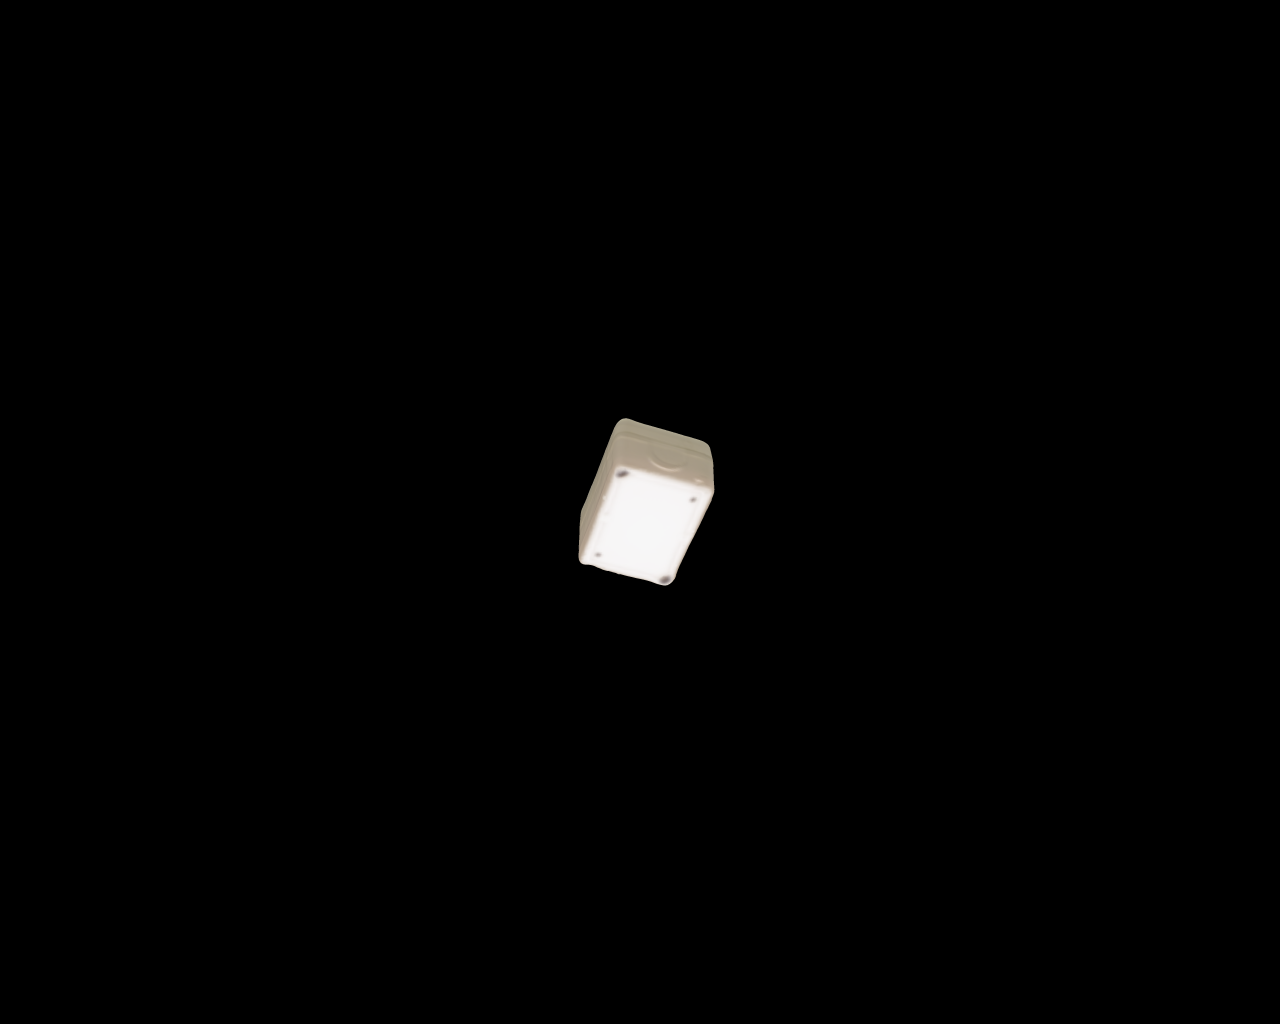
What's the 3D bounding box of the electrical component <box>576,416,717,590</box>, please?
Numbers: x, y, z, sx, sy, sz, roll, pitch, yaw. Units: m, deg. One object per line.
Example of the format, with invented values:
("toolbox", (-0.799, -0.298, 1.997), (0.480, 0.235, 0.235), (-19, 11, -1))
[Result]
("electrical component", (0.001, -0.003, 0.650), (0.062, 0.096, 0.061), (15, 36, -11))
